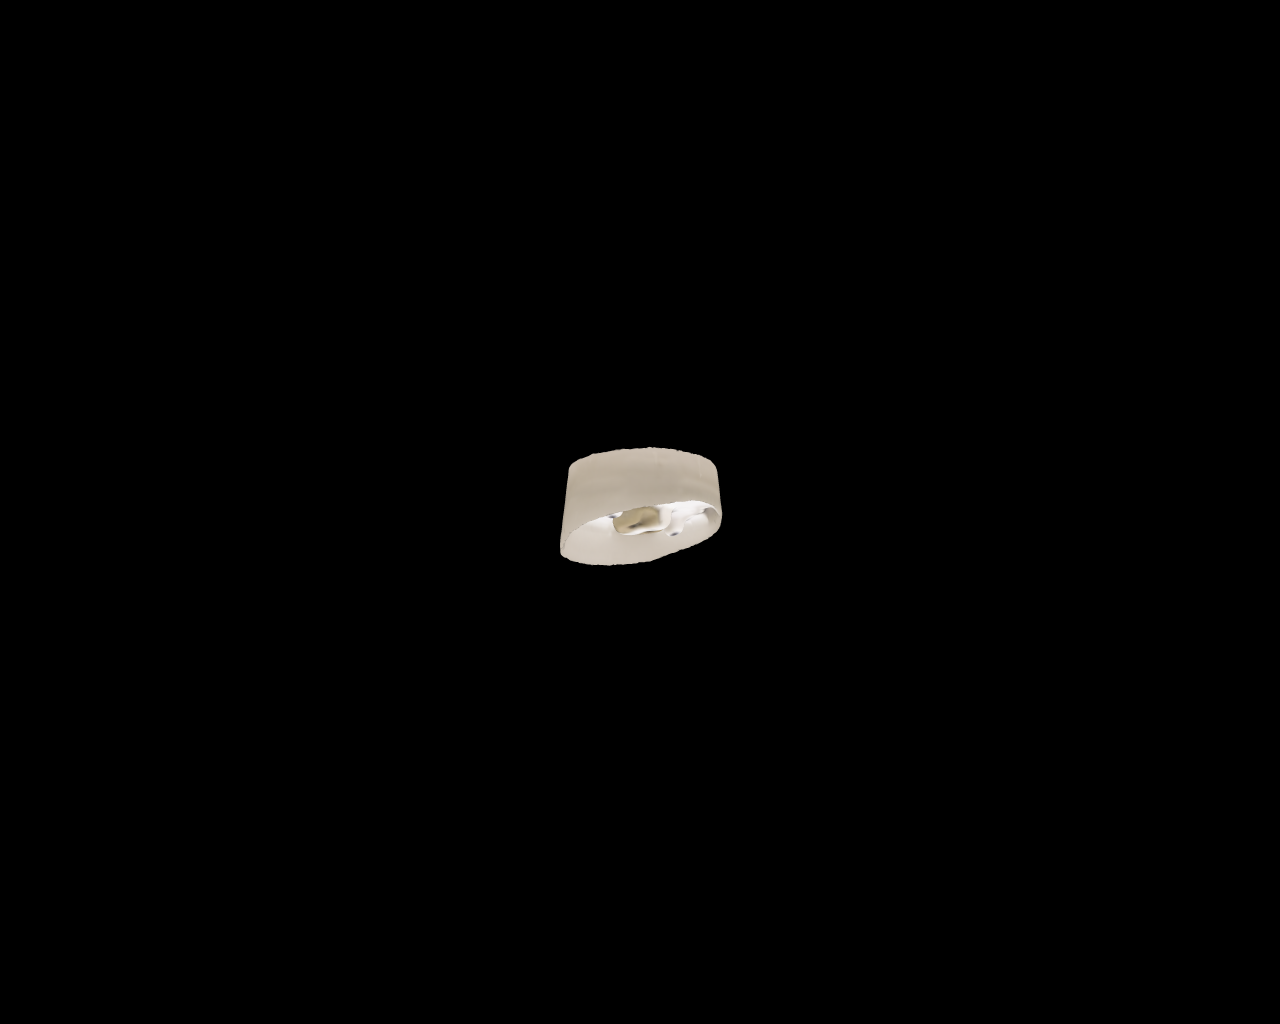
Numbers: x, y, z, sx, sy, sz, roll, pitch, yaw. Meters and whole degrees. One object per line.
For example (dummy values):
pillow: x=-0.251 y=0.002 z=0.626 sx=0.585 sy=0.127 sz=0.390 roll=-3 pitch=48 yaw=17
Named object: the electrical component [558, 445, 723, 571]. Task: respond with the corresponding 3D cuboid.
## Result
electrical component: x=0.001 y=-0.003 z=0.650 sx=0.099 sy=0.064 sz=0.099 roll=0 pitch=-13 yaw=0
